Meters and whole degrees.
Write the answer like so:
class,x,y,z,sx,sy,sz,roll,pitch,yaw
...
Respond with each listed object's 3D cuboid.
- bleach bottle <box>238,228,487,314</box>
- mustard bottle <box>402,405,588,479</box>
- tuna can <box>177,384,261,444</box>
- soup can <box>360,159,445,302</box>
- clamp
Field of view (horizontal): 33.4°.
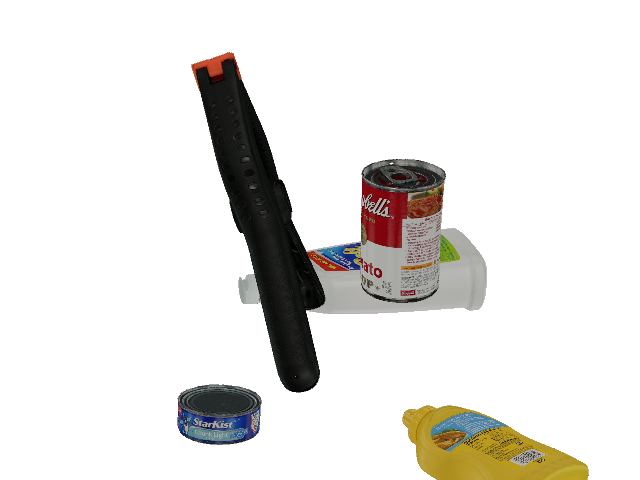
class,x,y,z,sx,sy,sz,roll,pitch,yaw
bleach bottle,0.041,0.042,1.126,0.250,0.068,0.103,-7,30,-15
mustard bottle,0.147,0.200,0.997,0.096,0.058,0.192,-16,25,-35
tuna can,-0.104,0.178,1.094,0.086,0.034,0.086,3,12,-1
soup can,0.067,-0.008,0.879,0.068,0.102,0.068,0,25,0
clamp,-0.036,-0.019,0.706,0.036,0.210,0.164,-17,7,5
